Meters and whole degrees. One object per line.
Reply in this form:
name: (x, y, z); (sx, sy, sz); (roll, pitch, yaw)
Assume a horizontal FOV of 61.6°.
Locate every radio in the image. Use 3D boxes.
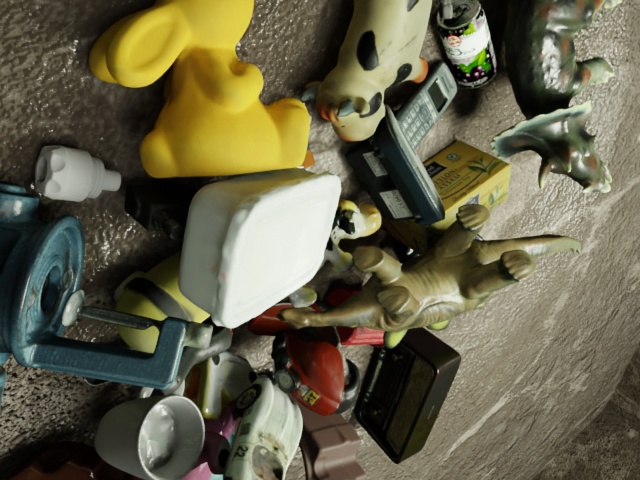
radio: (0.148, 0.263, 0.948); (0.073, 0.131, 0.229); (-8, 124, -40)

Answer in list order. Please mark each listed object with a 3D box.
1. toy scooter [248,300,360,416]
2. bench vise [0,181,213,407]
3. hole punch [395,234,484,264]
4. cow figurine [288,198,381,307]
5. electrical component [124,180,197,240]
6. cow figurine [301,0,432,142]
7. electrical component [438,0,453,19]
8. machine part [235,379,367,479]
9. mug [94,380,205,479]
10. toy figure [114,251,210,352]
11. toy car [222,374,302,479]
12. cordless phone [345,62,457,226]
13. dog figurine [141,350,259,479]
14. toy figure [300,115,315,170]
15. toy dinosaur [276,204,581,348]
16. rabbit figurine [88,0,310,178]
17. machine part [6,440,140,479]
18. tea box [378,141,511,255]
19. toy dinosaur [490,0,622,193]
toy scooter: (-0.029, 0.129, 0.667); (0.135, 0.184, 0.075); (23, 119, -25)
bench vise: (-0.210, 0.076, 0.418); (0.241, 0.129, 0.223); (12, 81, -7)
hole punch: (0.180, 0.009, 0.840); (0.142, 0.092, 0.115); (-45, 111, -4)
cow figurine: (-0.002, -0.003, 0.657); (0.167, 0.068, 0.098); (-44, 134, -12)
electrical component: (-0.130, -0.021, 0.486); (0.078, 0.102, 0.045); (-13, 123, -47)
cow figurine: (0.055, -0.193, 0.552); (0.127, 0.086, 0.194); (-16, 132, -44)
electrical component: (0.149, -0.299, 0.601); (0.063, 0.021, 0.093); (-26, 121, -29)
machine part: (-0.050, 0.307, 0.734); (0.087, 0.201, 0.201); (10, 112, -45)
mug: (-0.186, 0.194, 0.566); (0.080, 0.107, 0.109); (32, 53, -46)
toy figure: (-0.124, 0.042, 0.549); (0.180, 0.089, 0.082); (-30, 108, -19)
toy car: (-0.063, 0.233, 0.567); (0.056, 0.202, 0.073); (-27, 117, 27)
cordless phone: (0.132, -0.122, 0.672); (0.184, 0.089, 0.146); (-51, 119, -27)
dog figurine: (-0.177, 0.249, 0.655); (0.219, 0.191, 0.108); (-26, 150, 23)
toy figure: (-0.032, -0.066, 0.572); (0.058, 0.064, 0.154); (-5, 105, -7)
toy dinosaur: (0.172, 0.045, 0.681); (0.471, 0.105, 0.198); (-13, 156, -14)
rabbit figurine: (-0.100, -0.141, 0.443); (0.162, 0.122, 0.173); (-6, 109, -31)
machine part: (-0.270, 0.307, 0.562); (0.179, 0.056, 0.179); (0, 89, -7)
tea box: (0.175, -0.061, 0.757); (0.170, 0.098, 0.068); (-36, 139, -21)
toy dinosaur: (0.288, -0.253, 0.672); (0.192, 0.131, 0.404); (-34, 119, -40)
